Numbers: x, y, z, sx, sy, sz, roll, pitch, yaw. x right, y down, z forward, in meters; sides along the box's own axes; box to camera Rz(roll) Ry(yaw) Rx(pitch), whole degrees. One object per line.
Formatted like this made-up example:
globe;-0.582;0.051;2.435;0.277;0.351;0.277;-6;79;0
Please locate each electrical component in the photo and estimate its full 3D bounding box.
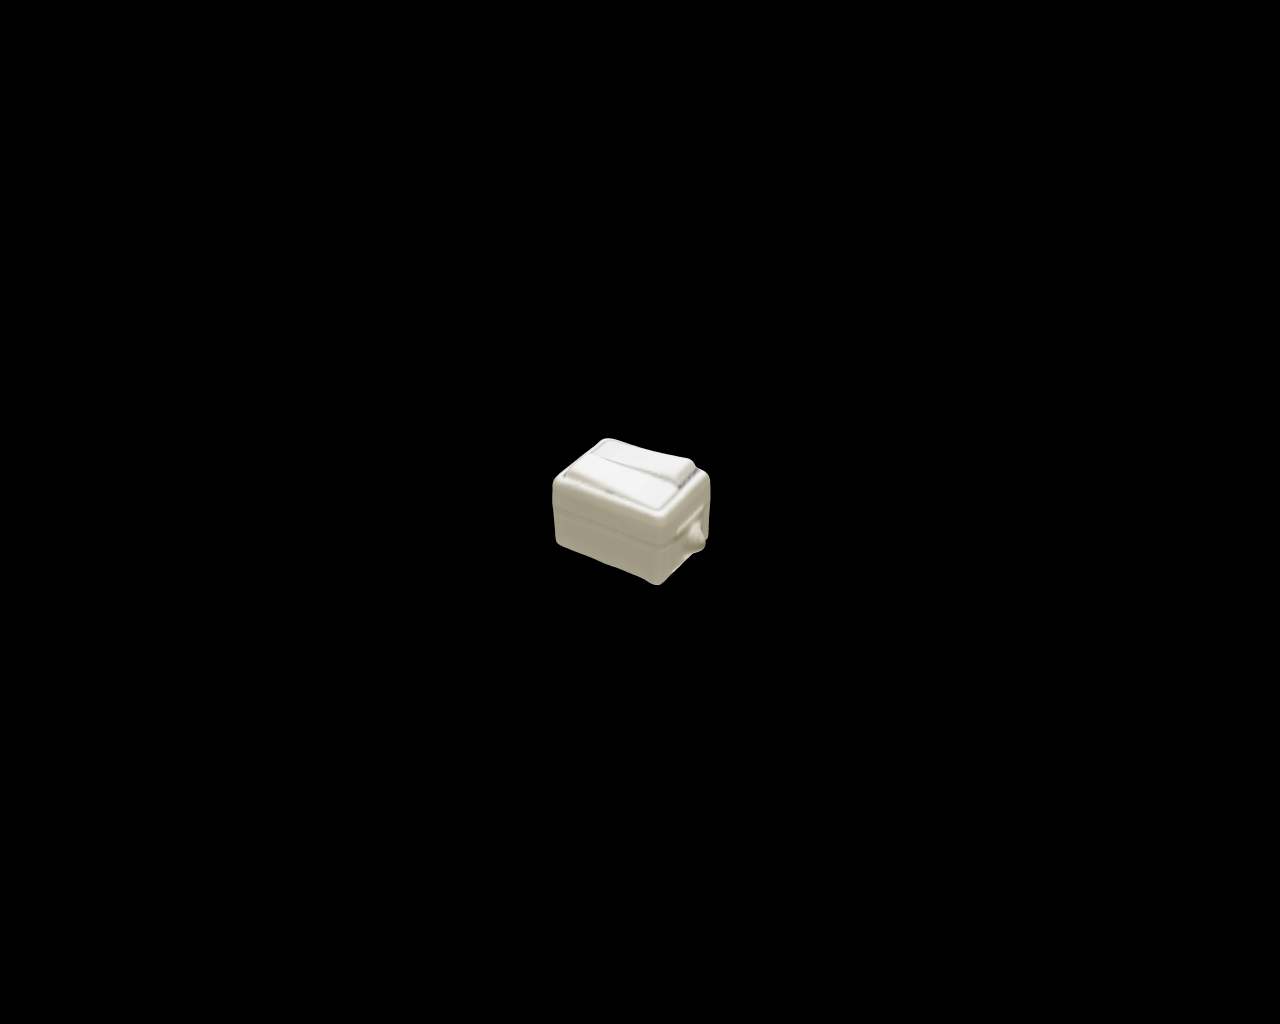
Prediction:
electrical component;0.001;-0.003;0.650;0.096;0.061;0.062;21;41;26
